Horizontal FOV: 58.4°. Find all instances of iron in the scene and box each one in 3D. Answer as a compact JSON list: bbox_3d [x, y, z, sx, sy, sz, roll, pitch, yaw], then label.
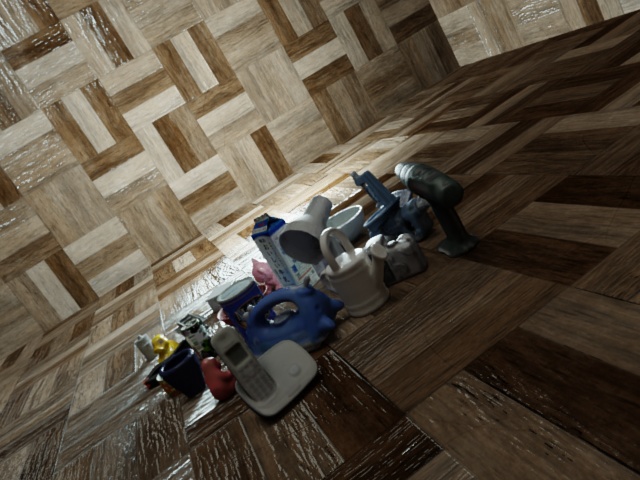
[{"bbox_3d":[-0.084,0.172,1.241,0.257,0.141,0.119,-24,17,25],"label":"iron"}]

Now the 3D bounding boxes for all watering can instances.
[{"bbox_3d":[0.068,0.056,1.219,0.172,0.194,0.101,-26,16,16],"label":"watering can"}]

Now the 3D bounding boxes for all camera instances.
[{"bbox_3d":[0.163,0.027,1.310,0.143,0.101,0.137,-24,17,22],"label":"camera"}]

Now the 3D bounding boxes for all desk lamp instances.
[{"bbox_3d":[0.013,0.005,1.446,0.117,0.214,0.204,-18,20,38],"label":"desk lamp"}]

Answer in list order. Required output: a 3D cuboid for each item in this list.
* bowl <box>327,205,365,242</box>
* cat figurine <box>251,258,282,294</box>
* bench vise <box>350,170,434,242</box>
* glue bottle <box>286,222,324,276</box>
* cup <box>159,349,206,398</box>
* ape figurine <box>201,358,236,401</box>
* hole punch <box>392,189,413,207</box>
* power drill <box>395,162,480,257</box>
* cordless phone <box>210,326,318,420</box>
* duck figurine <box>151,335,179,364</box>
[{"bbox_3d":[0.071,-0.030,1.716,0.167,0.075,0.167,-28,15,9],"label":"bowl"},{"bbox_3d":[-0.154,0.091,1.675,0.067,0.118,0.128,-24,17,24],"label":"cat figurine"},{"bbox_3d":[0.179,-0.098,1.446,0.207,0.220,0.122,-22,18,30],"label":"bench vise"},{"bbox_3d":[-0.050,0.025,1.581,0.078,0.173,0.037,-27,16,13],"label":"glue bottle"},{"bbox_3d":[-0.311,0.311,1.318,0.092,0.095,0.117,-37,16,-20],"label":"cup"},{"bbox_3d":[-0.217,0.289,1.218,0.077,0.092,0.076,-20,19,34],"label":"ape figurine"},{"bbox_3d":[0.212,-0.076,1.562,0.108,0.091,0.101,-15,22,45],"label":"hole punch"},{"bbox_3d":[0.255,-0.073,1.246,0.076,0.209,0.229,-33,16,-8],"label":"power drill"},{"bbox_3d":[-0.104,0.218,1.050,0.148,0.185,0.094,-40,18,-29],"label":"cordless phone"},{"bbox_3d":[-0.433,0.301,1.597,0.077,0.086,0.104,-28,16,10],"label":"duck figurine"}]
